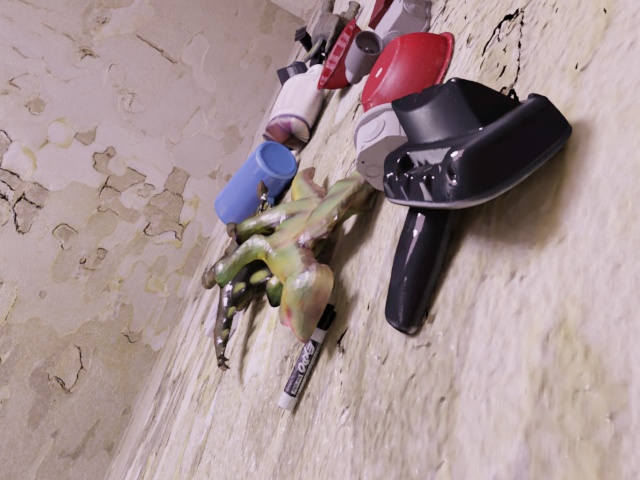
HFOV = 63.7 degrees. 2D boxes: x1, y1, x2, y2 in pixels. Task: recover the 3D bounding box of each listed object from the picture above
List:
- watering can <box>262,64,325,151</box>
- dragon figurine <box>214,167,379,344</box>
[{"bbox_3d":[-0.033,-0.342,1.243,0.103,0.228,0.344,29,-25,-23],"label":"watering can"},{"bbox_3d":[0.002,-0.034,0.684,0.240,0.420,0.121,-29,-61,36],"label":"dragon figurine"}]
